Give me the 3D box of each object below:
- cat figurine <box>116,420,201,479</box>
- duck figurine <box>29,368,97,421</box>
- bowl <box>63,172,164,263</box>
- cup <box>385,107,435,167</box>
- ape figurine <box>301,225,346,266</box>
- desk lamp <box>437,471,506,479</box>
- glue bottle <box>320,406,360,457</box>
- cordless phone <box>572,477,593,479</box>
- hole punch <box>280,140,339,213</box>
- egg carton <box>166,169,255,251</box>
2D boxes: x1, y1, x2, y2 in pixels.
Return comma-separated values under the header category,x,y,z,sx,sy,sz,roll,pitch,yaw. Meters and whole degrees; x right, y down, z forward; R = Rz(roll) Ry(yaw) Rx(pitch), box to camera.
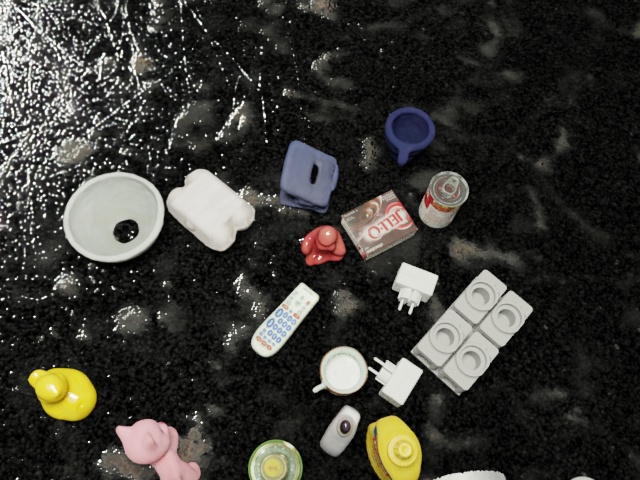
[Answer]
category,x,y,z,sx,sy,sz,roll,pitch,yaw
cat figurine,-0.240,0.317,0.847,0.067,0.118,0.127,-37,75,-15
duck figurine,-0.403,0.236,0.887,0.104,0.086,0.077,31,71,9
bowl,-0.349,-0.029,0.999,0.167,0.075,0.167,1,69,-2
cup,0.159,-0.175,1.069,0.091,0.095,0.118,14,69,3
ape figurine,0.009,0.004,0.994,0.077,0.092,0.076,26,70,8
desk lamp,0.196,0.421,0.776,0.118,0.213,0.203,-4,69,-4
glue bottle,0.033,0.279,0.845,0.037,0.173,0.078,30,70,9
cordless phone,0.383,0.407,0.806,0.148,0.185,0.094,-32,73,-14
hole punch,-0.018,-0.116,1.039,0.101,0.091,0.109,11,69,2
egg carton,-0.195,-0.054,1.018,0.150,0.069,0.107,38,72,11
